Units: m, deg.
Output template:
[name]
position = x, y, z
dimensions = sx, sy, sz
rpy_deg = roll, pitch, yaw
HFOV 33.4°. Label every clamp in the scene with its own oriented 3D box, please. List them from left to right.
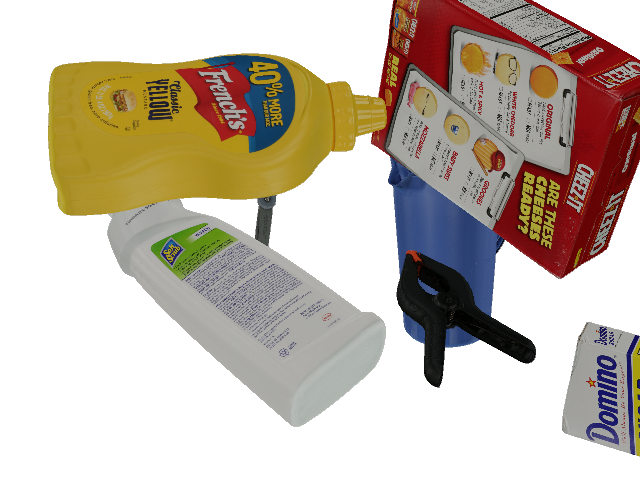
[clamp]
position = 0.138, 0.074, 1.074
dimensions = 0.120, 0.039, 0.171
rpy_deg = 0, 44, -21

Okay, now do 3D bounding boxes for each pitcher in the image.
[pitcher]
position = 0.162, -0.001, 1.298
dimensions = 0.149, 0.243, 0.145
rpy_deg = 0, 23, 8

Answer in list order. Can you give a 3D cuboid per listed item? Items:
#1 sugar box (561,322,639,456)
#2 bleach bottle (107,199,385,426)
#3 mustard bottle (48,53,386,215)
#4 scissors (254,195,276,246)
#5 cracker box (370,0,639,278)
[sugar box]
position = 0.289, 0.135, 0.861
dimensions = 0.176, 0.093, 0.048
rpy_deg = 13, 25, 20
[bleach bottle]
position = -0.074, 0.029, 0.824
dimensions = 0.102, 0.068, 0.251
rpy_deg = -34, 59, -31
[mustard bottle]
position = -0.057, -0.066, 0.616
dimensions = 0.191, 0.096, 0.058
rpy_deg = -5, -40, -7
[scissors]
position = -0.038, -0.053, 1.124
dimensions = 0.096, 0.202, 0.016
rpy_deg = -8, -8, -10
[cracker box]
position = 0.143, -0.099, 0.826
dimensions = 0.072, 0.164, 0.214
rpy_deg = -27, 51, -34
